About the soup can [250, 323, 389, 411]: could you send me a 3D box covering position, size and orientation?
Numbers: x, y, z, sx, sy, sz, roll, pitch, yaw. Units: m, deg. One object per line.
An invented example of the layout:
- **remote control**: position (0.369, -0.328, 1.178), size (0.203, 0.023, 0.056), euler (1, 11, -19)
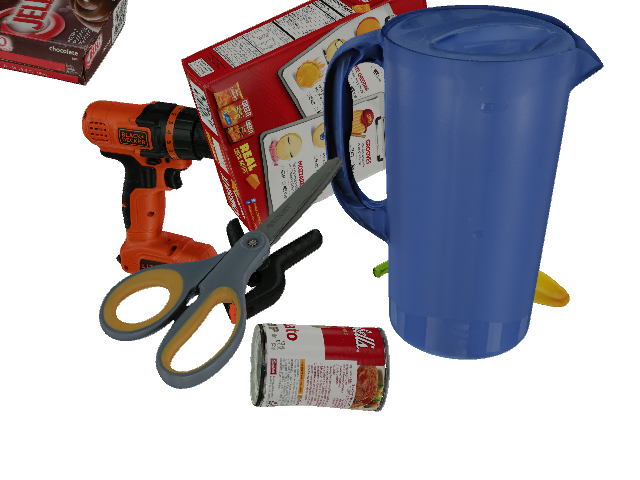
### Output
- **soup can**: position (-0.002, 0.102, 0.856), size (0.102, 0.068, 0.068), euler (3, -1, -11)

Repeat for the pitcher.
- **pitcher**: position (0.096, -0.041, 0.771), size (0.144, 0.243, 0.149), euler (-20, 34, -34)

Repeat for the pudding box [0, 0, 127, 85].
- **pudding box**: position (-0.208, -0.169, 0.830), size (0.090, 0.039, 0.113), euler (12, 36, 1)

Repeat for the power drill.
- **power drill**: position (-0.146, -0.049, 1.080), size (0.185, 0.188, 0.057), euler (10, 30, 21)

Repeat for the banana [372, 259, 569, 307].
- **banana**: position (0.156, 0.035, 1.099), size (0.198, 0.037, 0.069), euler (7, 37, 10)

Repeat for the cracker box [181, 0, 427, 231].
- **cracker box**: position (-0.001, -0.126, 0.957), size (0.213, 0.164, 0.072), euler (-27, 41, -13)

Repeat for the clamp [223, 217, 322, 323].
- **clamp**: position (-0.064, 0.032, 1.256), size (0.120, 0.039, 0.171), euler (-2, 40, 10)

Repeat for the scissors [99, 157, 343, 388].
- **scissors**: position (-0.062, 0.006, 0.654), size (0.096, 0.016, 0.201), euler (12, 48, 15)
